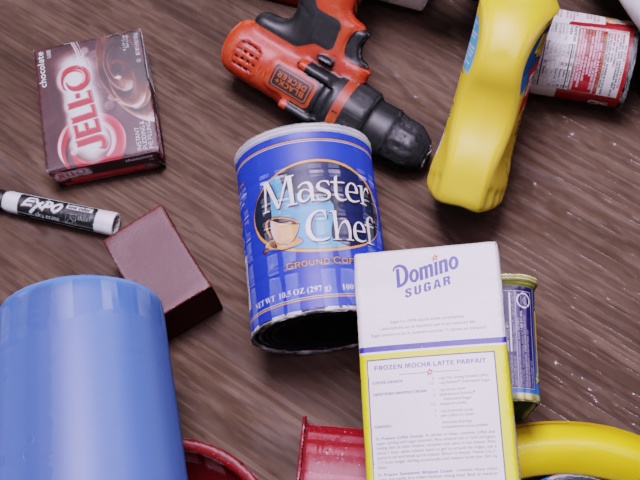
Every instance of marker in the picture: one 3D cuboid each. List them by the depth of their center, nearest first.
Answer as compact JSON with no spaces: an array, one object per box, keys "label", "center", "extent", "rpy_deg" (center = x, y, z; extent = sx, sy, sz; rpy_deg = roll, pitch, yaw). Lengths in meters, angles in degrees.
[{"label":"marker","center":[-0.216,-0.024,0.836],"extent":[0.121,0.020,0.020],"rpy_deg":[12,70,8]}]

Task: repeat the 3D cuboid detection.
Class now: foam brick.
[{"label":"foam brick","center":[-0.116,0.025,0.792],"extent":[0.053,0.051,0.078],"rpy_deg":[-31,70,-7]}]

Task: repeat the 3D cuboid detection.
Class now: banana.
[{"label":"banana","center":[0.160,0.158,0.734],"extent":[0.198,0.037,0.069],"rpy_deg":[-10,91,2]}]

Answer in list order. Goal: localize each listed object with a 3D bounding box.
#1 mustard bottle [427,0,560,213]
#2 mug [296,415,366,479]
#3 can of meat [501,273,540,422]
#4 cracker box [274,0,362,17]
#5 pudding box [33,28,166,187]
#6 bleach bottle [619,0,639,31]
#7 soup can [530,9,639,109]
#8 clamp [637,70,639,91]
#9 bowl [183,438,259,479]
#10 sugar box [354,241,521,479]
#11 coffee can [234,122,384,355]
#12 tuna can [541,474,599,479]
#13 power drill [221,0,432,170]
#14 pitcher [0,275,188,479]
[{"label":"mustard bottle","center":[0.127,-0.121,0.759],"extent":[0.058,0.096,0.192],"rpy_deg":[17,111,10]},{"label":"mug","center":[0.024,0.179,0.712],"extent":[0.081,0.093,0.117],"rpy_deg":[5,100,1]},{"label":"can of meat","center":[0.118,0.077,0.730],"extent":[0.057,0.102,0.084],"rpy_deg":[0,71,2]},{"label":"cracker box","center":[-0.016,-0.310,0.902],"extent":[0.164,0.072,0.213],"rpy_deg":[16,72,10]},{"label":"pudding box","center":[-0.176,-0.105,0.853],"extent":[0.090,0.039,0.113],"rpy_deg":[-11,69,-1]},{"label":"bleach bottle","center":[0.241,-0.216,0.802],"extent":[0.102,0.068,0.251],"rpy_deg":[21,43,-33]},{"label":"soup can","center":[0.189,-0.144,0.827],"extent":[0.102,0.068,0.068],"rpy_deg":[11,70,8]},{"label":"clamp","center":[0.300,-0.187,0.852],"extent":[0.120,0.039,0.171],"rpy_deg":[-8,70,-3]},{"label":"bowl","center":[-0.100,0.217,0.716],"extent":[0.162,0.055,0.162],"rpy_deg":[-1,69,3]},{"label":"sugar box","center":[0.072,0.093,0.658],"extent":[0.093,0.048,0.176],"rpy_deg":[-5,70,10]},{"label":"coffee can","center":[-0.005,0.001,0.766],"extent":[0.103,0.103,0.140],"rpy_deg":[-7,69,1]},{"label":"tuna can","center":[0.164,0.195,0.690],"extent":[0.086,0.034,0.086],"rpy_deg":[0,81,1]},{"label":"power drill","center":[0.036,-0.165,0.806],"extent":[0.184,0.057,0.188],"rpy_deg":[31,109,5]},{"label":"pitcher","center":[-0.150,0.153,0.654],"extent":[0.149,0.145,0.243],"rpy_deg":[-3,63,-13]}]
